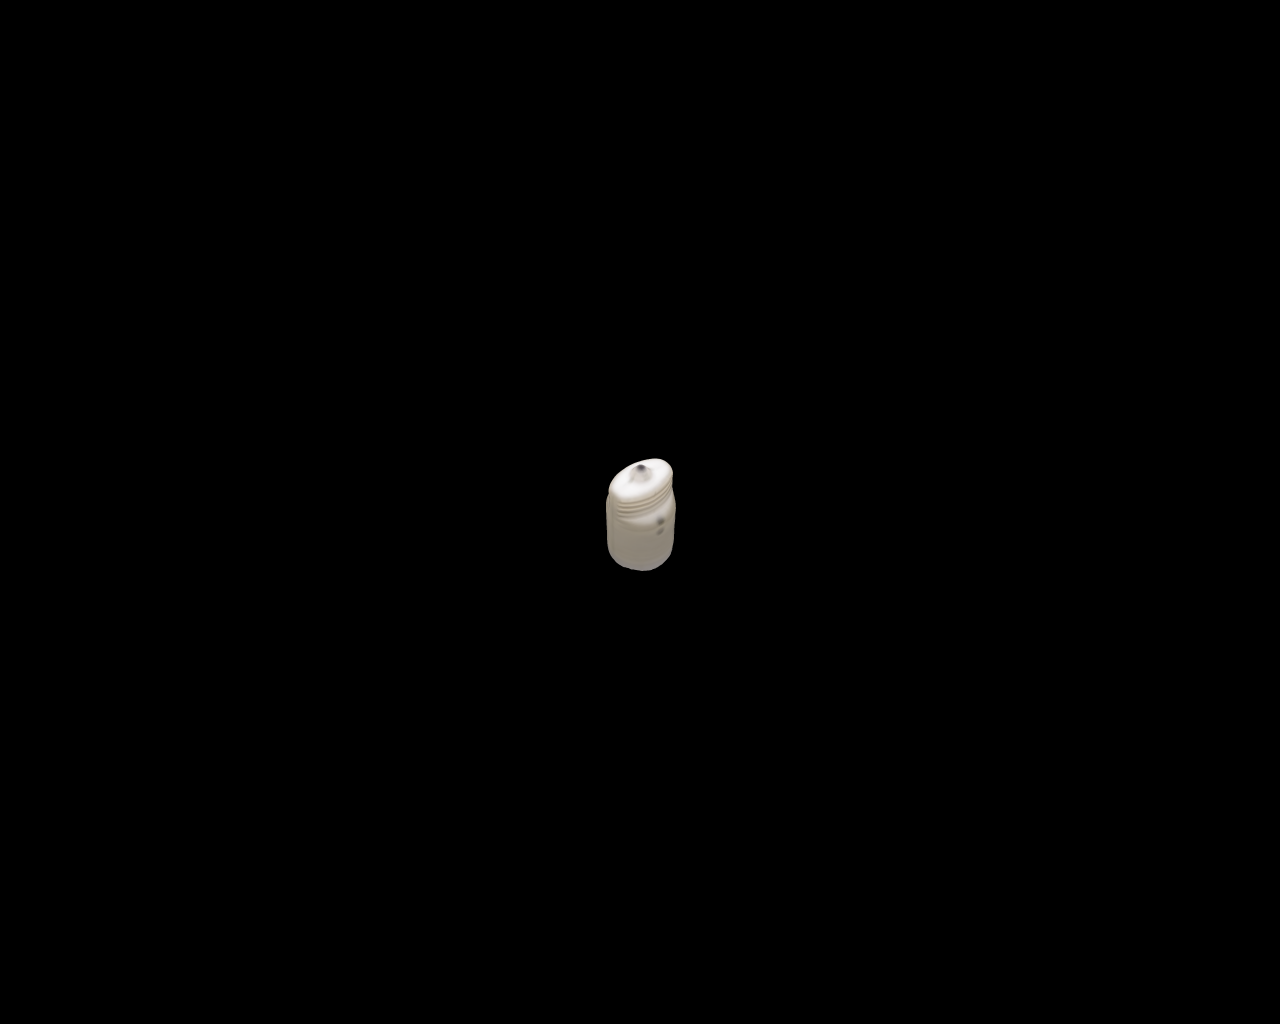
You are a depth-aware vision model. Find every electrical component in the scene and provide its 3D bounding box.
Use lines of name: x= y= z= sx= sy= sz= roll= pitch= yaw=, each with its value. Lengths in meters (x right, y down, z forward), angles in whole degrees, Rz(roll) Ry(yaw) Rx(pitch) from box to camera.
electrical component: x=0.001 y=-0.003 z=0.650 sx=0.043 sy=0.043 sz=0.080 roll=0 pitch=-38 yaw=0
